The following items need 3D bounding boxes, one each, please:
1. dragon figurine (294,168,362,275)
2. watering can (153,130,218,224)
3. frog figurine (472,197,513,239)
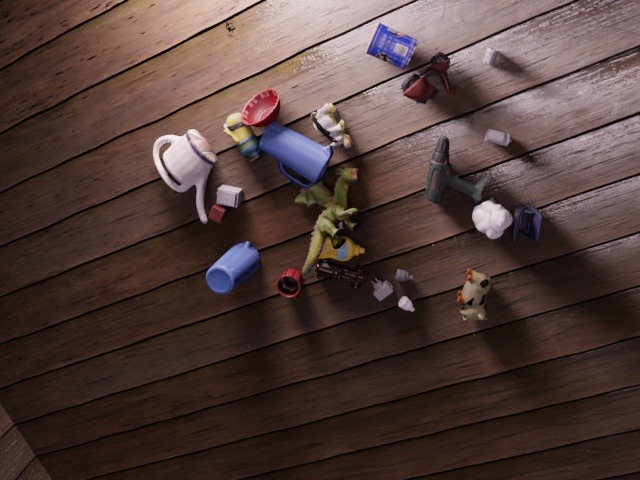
[{"bbox_3d":[0.006,-0.093,1.850,0.407,0.246,0.122,-46,-21,13],"label":"dragon figurine"},{"bbox_3d":[-0.458,-0.248,1.864,0.222,0.348,0.105,-38,0,19],"label":"watering can"},{"bbox_3d":[0.582,-0.065,1.739,0.122,0.135,0.162,-7,19,13],"label":"frog figurine"}]
